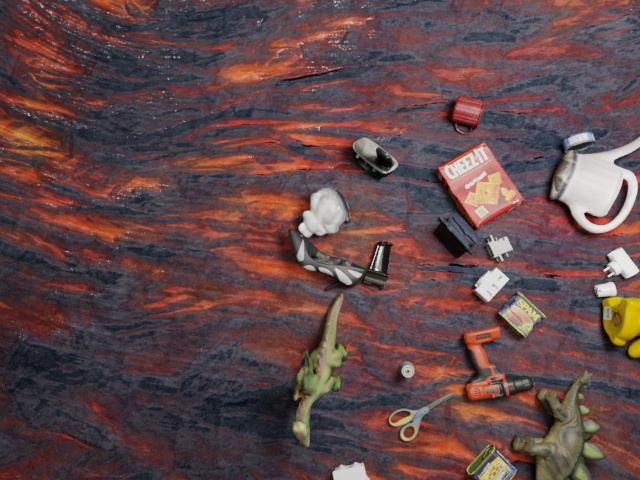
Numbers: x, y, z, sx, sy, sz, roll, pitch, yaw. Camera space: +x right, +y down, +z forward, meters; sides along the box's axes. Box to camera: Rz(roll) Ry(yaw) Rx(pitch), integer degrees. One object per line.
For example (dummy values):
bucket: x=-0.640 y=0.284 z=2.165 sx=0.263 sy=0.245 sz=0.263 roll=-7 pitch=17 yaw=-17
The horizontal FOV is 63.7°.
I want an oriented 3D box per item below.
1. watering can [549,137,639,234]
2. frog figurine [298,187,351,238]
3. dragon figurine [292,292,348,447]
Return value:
watering can: x=0.801 y=-0.193 z=1.479 sx=0.225 sy=0.103 sz=0.350 roll=23 pitch=83 yaw=11
frog figurine: x=0.005 y=-0.078 z=1.542 sx=0.160 sy=0.123 sz=0.137 roll=-27 pitch=98 yaw=-11
dragon figurine: x=-0.006 y=0.340 z=1.400 sx=0.122 sy=0.241 sz=0.413 roll=8 pitch=82 yaw=13
